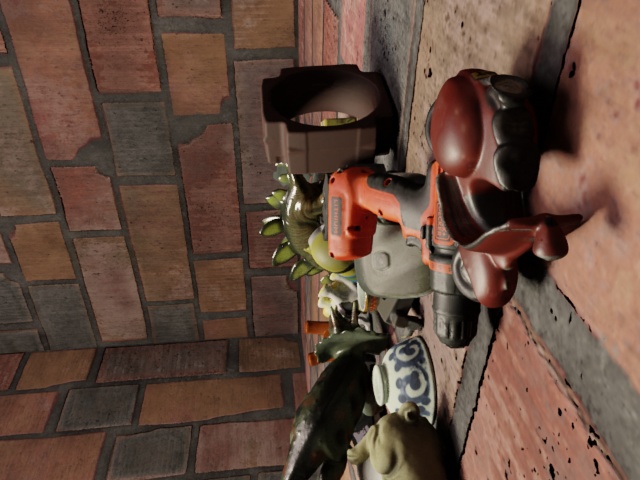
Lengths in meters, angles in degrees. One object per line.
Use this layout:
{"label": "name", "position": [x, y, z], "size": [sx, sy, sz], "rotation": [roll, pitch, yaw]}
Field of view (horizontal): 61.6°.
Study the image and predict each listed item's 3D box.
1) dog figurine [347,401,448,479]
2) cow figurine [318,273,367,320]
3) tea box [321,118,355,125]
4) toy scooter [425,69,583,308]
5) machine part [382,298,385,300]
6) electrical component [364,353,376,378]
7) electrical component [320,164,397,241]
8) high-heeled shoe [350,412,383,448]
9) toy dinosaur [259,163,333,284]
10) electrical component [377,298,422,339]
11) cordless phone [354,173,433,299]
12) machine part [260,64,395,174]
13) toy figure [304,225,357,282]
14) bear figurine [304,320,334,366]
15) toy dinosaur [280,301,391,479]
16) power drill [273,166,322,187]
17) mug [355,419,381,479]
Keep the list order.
{"label": "dog figurine", "position": [0.122, 0.299, 0.597], "size": [0.191, 0.121, 0.172], "rotation": [-140, 42, -63]}
{"label": "cow figurine", "position": [0.051, 0.125, 1.060], "size": [0.068, 0.098, 0.167], "rotation": [-53, -15, -19]}
{"label": "tea box", "position": [0.042, -0.181, 1.190], "size": [0.098, 0.068, 0.169], "rotation": [-123, 29, -79]}
{"label": "toy scooter", "position": [0.128, -0.039, 0.379], "size": [0.135, 0.075, 0.183], "rotation": [-167, 71, -85]}
{"label": "machine part", "position": [0.100, 0.023, 0.763], "size": [0.084, 0.039, 0.139], "rotation": [-56, 16, 25]}
{"label": "electrical component", "position": [0.084, 0.276, 1.112], "size": [0.075, 0.048, 0.119], "rotation": [-102, 12, -60]}
{"label": "electrical component", "position": [0.062, -0.058, 0.816], "size": [0.134, 0.115, 0.058], "rotation": [101, 161, -54]}
{"label": "high-heeled shoe", "position": [0.109, 0.386, 0.985], "size": [0.145, 0.086, 0.249], "rotation": [52, -163, 3]}
{"label": "toy dinosaur", "position": [-0.002, -0.003, 1.067], "size": [0.105, 0.199, 0.470], "rotation": [-87, -25, -50]}
{"label": "electrical component", "position": [0.114, 0.093, 0.759], "size": [0.078, 0.045, 0.102], "rotation": [-64, 12, 4]}
{"label": "cordless phone", "position": [0.113, -0.005, 0.591], "size": [0.184, 0.089, 0.146], "rotation": [-179, 86, -65]}
{"label": "machine part", "position": [0.008, -0.195, 0.858], "size": [0.202, 0.201, 0.087], "rotation": [-99, 6, -46]}
{"label": "toy figure", "position": [0.050, 0.028, 0.935], "size": [0.089, 0.082, 0.180], "rotation": [39, -179, 36]}
{"label": "bear figurine", "position": [0.030, 0.249, 1.265], "size": [0.196, 0.132, 0.120], "rotation": [57, -154, -89]}
{"label": "toy dinosaur", "position": [0.016, 0.266, 0.848], "size": [0.405, 0.131, 0.191], "rotation": [-59, -32, -51]}
{"label": "power drill", "position": [-0.016, -0.144, 1.133], "size": [0.208, 0.086, 0.231], "rotation": [39, 132, 40]}
{"label": "mug", "position": [0.107, 0.326, 0.796], "size": [0.107, 0.081, 0.109], "rotation": [148, 124, -71]}
